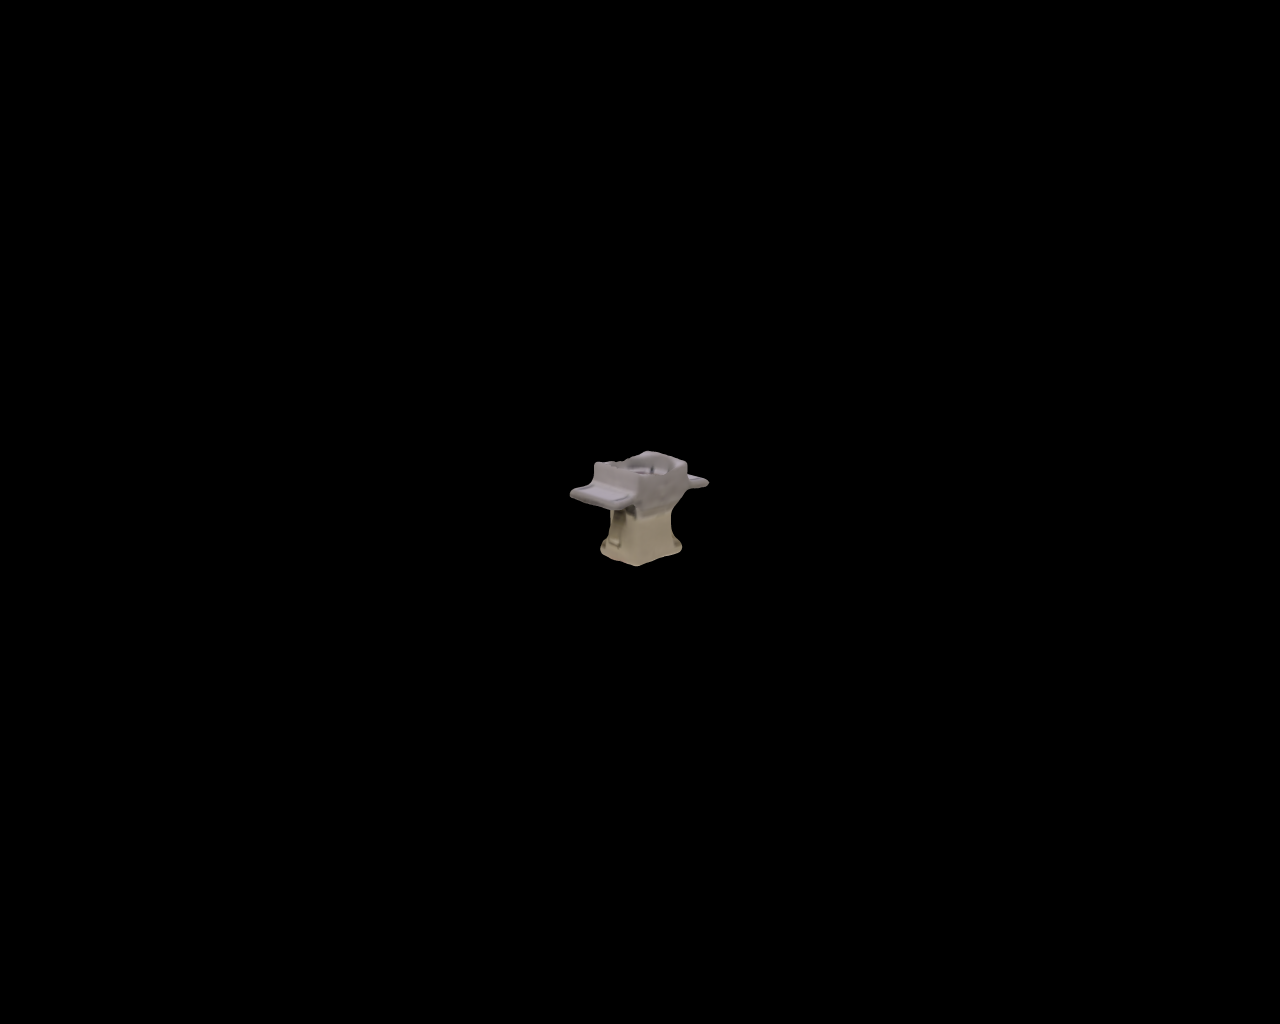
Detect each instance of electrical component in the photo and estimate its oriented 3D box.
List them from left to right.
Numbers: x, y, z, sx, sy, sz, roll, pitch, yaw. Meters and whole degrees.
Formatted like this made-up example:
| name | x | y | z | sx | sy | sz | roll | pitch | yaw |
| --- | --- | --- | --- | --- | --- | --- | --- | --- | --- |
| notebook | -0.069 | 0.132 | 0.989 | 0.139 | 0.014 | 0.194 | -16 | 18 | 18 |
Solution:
| name | x | y | z | sx | sy | sz | roll | pitch | yaw |
| --- | --- | --- | --- | --- | --- | --- | --- | --- | --- |
| electrical component | 0.001 | -0.003 | 0.650 | 0.081 | 0.063 | 0.042 | -14 | 22 | -40 |
